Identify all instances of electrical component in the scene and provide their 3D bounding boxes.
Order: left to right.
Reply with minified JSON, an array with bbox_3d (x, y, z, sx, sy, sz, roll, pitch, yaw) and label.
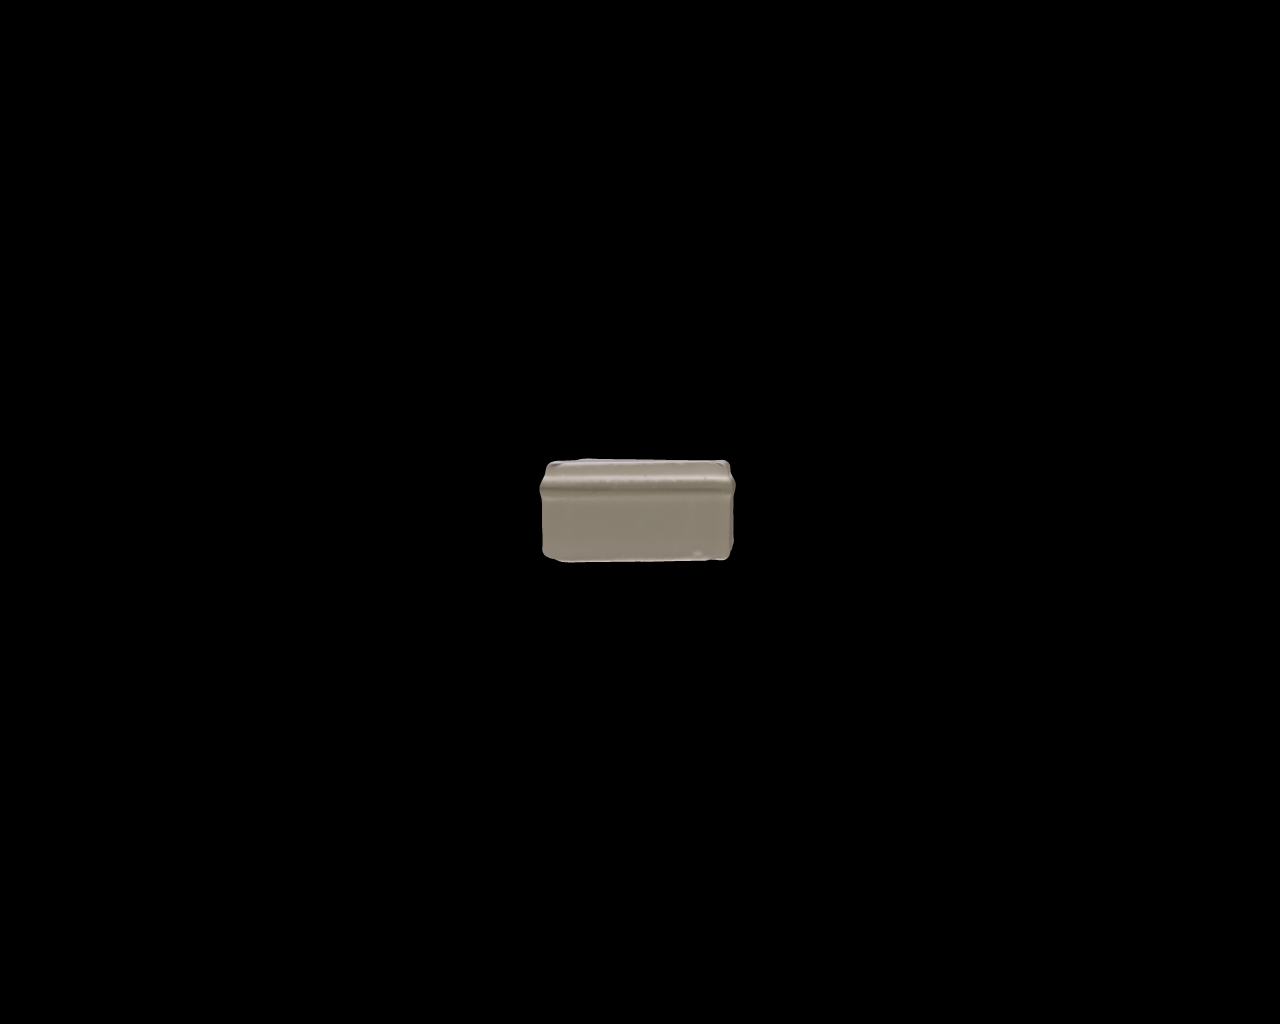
[{"bbox_3d":[0.001,-0.003,0.650,0.113,0.057,0.078,0,4,7],"label":"electrical component"}]
